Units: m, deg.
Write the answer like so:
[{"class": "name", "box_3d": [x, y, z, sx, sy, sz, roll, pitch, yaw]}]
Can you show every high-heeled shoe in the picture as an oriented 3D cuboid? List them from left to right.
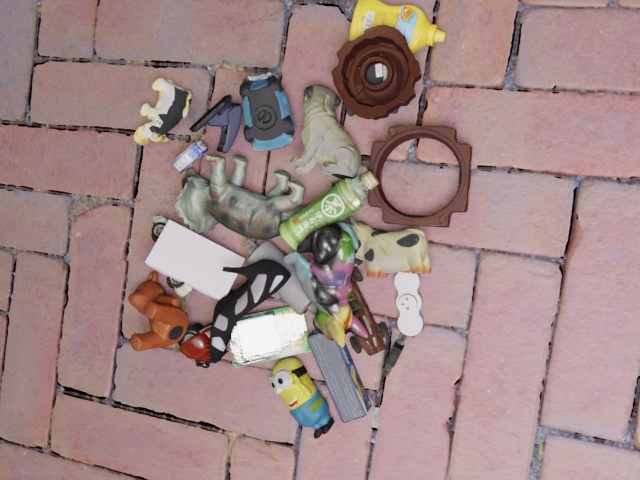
[{"class": "high-heeled shoe", "box_3d": [-0.151, 0.154, 1.139, 0.145, 0.086, 0.248, 10, 106, -9]}]

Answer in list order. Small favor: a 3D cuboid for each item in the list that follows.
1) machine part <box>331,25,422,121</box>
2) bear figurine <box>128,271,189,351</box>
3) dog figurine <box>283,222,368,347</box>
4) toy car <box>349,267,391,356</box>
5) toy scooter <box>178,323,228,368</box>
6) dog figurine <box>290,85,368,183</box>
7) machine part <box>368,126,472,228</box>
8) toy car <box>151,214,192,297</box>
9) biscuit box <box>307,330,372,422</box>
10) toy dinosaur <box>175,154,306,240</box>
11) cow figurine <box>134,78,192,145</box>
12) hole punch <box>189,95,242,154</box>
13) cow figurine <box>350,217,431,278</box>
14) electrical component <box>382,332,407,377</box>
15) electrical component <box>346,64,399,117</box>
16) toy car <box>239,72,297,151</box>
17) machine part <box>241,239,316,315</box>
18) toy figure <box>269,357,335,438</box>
[{"class": "machine part", "box_3d": [0.113, -0.327, 1.068, 0.180, 0.056, 0.179, 1, 93, 16]}, {"class": "bear figurine", "box_3d": [-0.386, 0.153, 1.217, 0.196, 0.132, 0.120, 37, 104, 35]}, {"class": "dog figurine", "box_3d": [0.034, 0.097, 1.067, 0.191, 0.108, 0.219, -41, 69, 40]}, {"class": "toy car", "box_3d": [0.078, 0.151, 1.152, 0.089, 0.053, 0.202, -26, 84, 8]}, {"class": "toy scooter", "box_3d": [-0.232, 0.235, 1.231, 0.184, 0.075, 0.135, -32, 85, 9]}, {"class": "dog figurine", "box_3d": [0.033, -0.226, 1.129, 0.172, 0.121, 0.190, 15, 85, -4]}, {"class": "machine part", "box_3d": [0.203, -0.128, 1.094, 0.202, 0.087, 0.200, 5, 94, 16]}, {"class": "toy car", "box_3d": [-0.346, 0.036, 1.251, 0.056, 0.073, 0.201, -18, 86, -20]}, {"class": "biscuit box", "box_3d": [0.042, 0.284, 1.163, 0.063, 0.059, 0.202, -24, 86, 15]}, {"class": "toy dinosaur", "box_3d": [-0.152, -0.070, 1.181, 0.405, 0.131, 0.192, 22, 109, 9]}, {"class": "cow figurine", "box_3d": [-0.363, -0.284, 1.254, 0.098, 0.068, 0.167, 30, 100, 6]}, {"class": "hole punch", "box_3d": [-0.214, -0.254, 1.185, 0.092, 0.142, 0.116, 44, 86, -17]}, {"class": "cow figurine", "box_3d": [0.126, 0.014, 1.098, 0.195, 0.085, 0.127, -5, 81, 32]}, {"class": "electrical component", "box_3d": [0.157, 0.239, 1.128, 0.021, 0.063, 0.094, 27, 98, 13]}, {"class": "electrical component", "box_3d": [0.120, -0.321, 1.124, 0.134, 0.058, 0.114, 0, 94, 15]}, {"class": "toy car", "box_3d": [-0.114, -0.274, 1.163, 0.109, 0.103, 0.161, -12, 99, 4]}, {"class": "machine part", "box_3d": [-0.077, 0.082, 1.181, 0.243, 0.079, 0.079, 42, 101, 11]}, {"class": "toy figure", "box_3d": [-0.040, 0.342, 1.178, 0.082, 0.089, 0.180, -39, 90, 15]}]
